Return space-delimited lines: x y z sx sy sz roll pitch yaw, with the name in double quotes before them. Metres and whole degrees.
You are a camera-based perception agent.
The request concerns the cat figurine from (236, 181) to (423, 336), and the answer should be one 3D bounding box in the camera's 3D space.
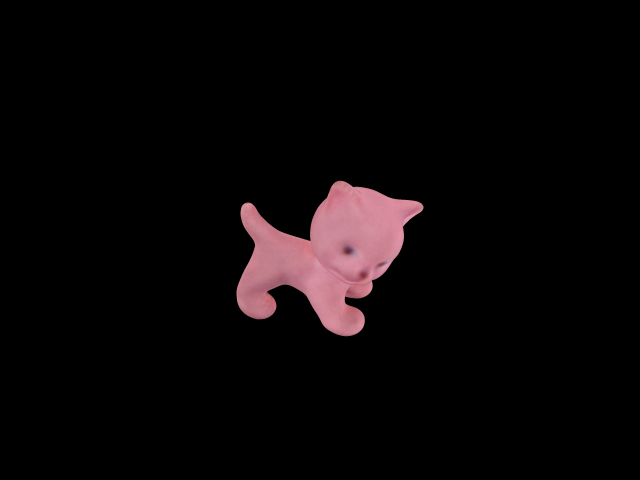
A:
"cat figurine" 0.004 0.001 0.400 0.127 0.118 0.067 8 39 10
